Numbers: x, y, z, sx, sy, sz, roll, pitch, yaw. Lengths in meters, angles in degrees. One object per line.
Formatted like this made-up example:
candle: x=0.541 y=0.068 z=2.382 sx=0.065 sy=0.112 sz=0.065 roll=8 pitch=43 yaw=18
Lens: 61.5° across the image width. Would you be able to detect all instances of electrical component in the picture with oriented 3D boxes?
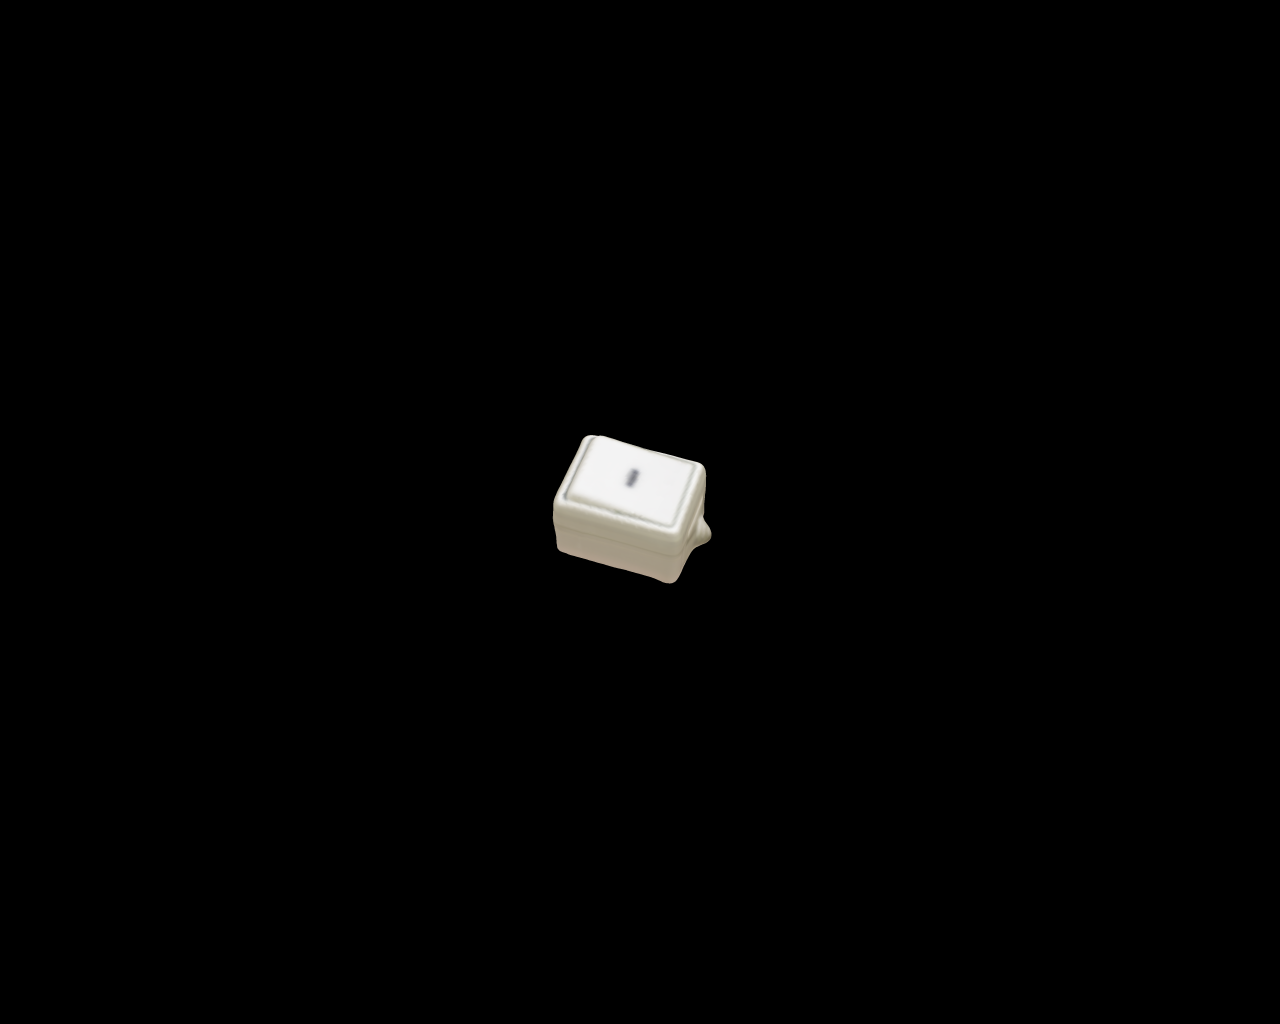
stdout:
electrical component: x=0.001 y=-0.003 z=0.650 sx=0.096 sy=0.062 sz=0.061 roll=15 pitch=-35 yaw=11
